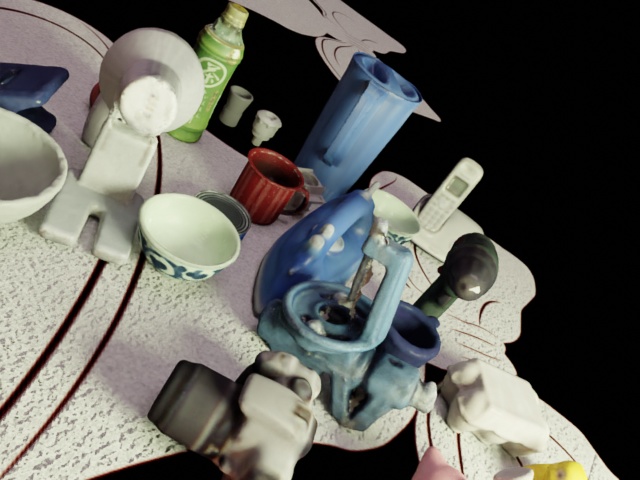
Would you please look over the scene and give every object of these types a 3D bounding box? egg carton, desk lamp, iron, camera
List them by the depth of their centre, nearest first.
[{"bbox_3d":[-0.075,0.152,0.530,0.137,0.100,0.143,32,31,-7],"label":"camera"},{"bbox_3d":[-0.212,-0.118,0.650,0.118,0.213,0.203,22,34,-23],"label":"desk lamp"},{"bbox_3d":[0.236,0.226,0.773,0.151,0.069,0.107,26,32,-17],"label":"egg carton"},{"bbox_3d":[0.007,0.003,0.777,0.118,0.141,0.259,39,31,5],"label":"iron"}]

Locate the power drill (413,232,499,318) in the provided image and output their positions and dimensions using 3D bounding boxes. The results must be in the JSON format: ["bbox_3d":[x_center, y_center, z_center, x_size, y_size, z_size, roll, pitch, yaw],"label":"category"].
[{"bbox_3d":[0.161,0.079,0.762,0.075,0.208,0.230,39,31,5],"label":"power drill"}]

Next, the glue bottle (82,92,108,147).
[{"bbox_3d":[-0.254,-0.197,0.755,0.037,0.173,0.078,41,31,8],"label":"glue bottle"}]

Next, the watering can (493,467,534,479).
[{"bbox_3d":[0.225,0.302,0.537,0.173,0.194,0.101,41,31,8],"label":"watering can"}]

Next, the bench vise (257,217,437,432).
[{"bbox_3d":[0.057,0.089,0.632,0.208,0.219,0.121,31,31,-8],"label":"bench vise"}]

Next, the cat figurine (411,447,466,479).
[{"bbox_3d":[0.106,0.268,0.538,0.067,0.117,0.128,32,31,-7],"label":"cat figurine"}]

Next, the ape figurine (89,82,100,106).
[{"bbox_3d":[-0.287,-0.215,0.828,0.076,0.092,0.078,41,31,9],"label":"ape figurine"}]

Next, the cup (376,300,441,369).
[{"bbox_3d":[0.099,0.135,0.734,0.118,0.095,0.091,-6,51,-49],"label":"cup"}]

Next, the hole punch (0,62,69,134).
[{"bbox_3d":[-0.370,-0.176,0.691,0.101,0.091,0.108,25,32,-19],"label":"hole punch"}]

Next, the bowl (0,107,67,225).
[{"bbox_3d":[-0.351,-0.067,0.578,0.168,0.074,0.167,26,32,-17],"label":"bowl"}]

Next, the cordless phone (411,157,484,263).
[{"bbox_3d":[0.257,-0.049,1.055,0.148,0.185,0.094,32,31,-6],"label":"cordless phone"}]

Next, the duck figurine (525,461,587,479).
[{"bbox_3d":[0.292,0.304,0.707,0.077,0.086,0.105,47,32,18],"label":"duck figurine"}]
